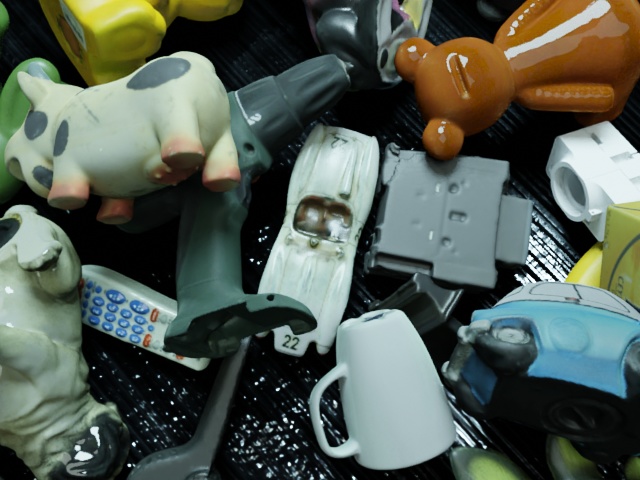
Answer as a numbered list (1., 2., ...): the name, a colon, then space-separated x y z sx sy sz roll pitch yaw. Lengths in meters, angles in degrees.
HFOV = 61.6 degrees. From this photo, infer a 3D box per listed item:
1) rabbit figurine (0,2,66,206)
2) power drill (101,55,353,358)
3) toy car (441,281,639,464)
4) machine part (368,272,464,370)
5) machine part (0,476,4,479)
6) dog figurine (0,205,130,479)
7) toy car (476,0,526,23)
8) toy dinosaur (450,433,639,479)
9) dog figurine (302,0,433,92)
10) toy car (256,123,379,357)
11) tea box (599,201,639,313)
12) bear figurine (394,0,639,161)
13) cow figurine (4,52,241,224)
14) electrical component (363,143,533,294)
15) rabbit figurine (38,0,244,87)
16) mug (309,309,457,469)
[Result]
1. rabbit figurine: -0.297 -0.112 0.464 0.159 0.121 0.170 -21 99 -12
2. power drill: -0.062 -0.025 0.414 0.232 0.086 0.207 -21 68 13
3. toy car: 0.175 0.082 0.383 0.162 0.109 0.103 14 45 11
4. machine part: 0.111 0.086 0.445 0.139 0.084 0.039 41 43 -5
5. machine part: -0.249 0.236 0.404 0.243 0.079 0.079 42 82 5
6. dog figurine: -0.208 0.088 0.417 0.121 0.190 0.172 -3 47 22
7. toy car: 0.129 -0.285 0.499 0.202 0.089 0.053 39 77 5
8. toy dinosaur: 0.139 0.245 0.361 0.471 0.105 0.199 -17 52 -26
9. dog figurine: -0.008 -0.249 0.482 0.219 0.191 0.108 28 37 27
10. toy car: -0.001 -0.001 0.462 0.074 0.056 0.201 15 79 2
11. tea box: 0.278 0.055 0.415 0.098 0.068 0.169 -6 110 -5
12. bear figurine: 0.170 -0.138 0.469 0.196 0.132 0.120 -23 80 8
13. cow figurine: -0.155 -0.080 0.394 0.195 0.085 0.127 -13 69 23
14. electrical component: 0.112 -0.015 0.467 0.134 0.058 0.115 9 81 1
15. rabbit figurine: -0.154 -0.218 0.485 0.173 0.121 0.162 -31 72 -20
16. mug: 0.042 0.113 0.420 0.109 0.081 0.107 -14 88 -16
